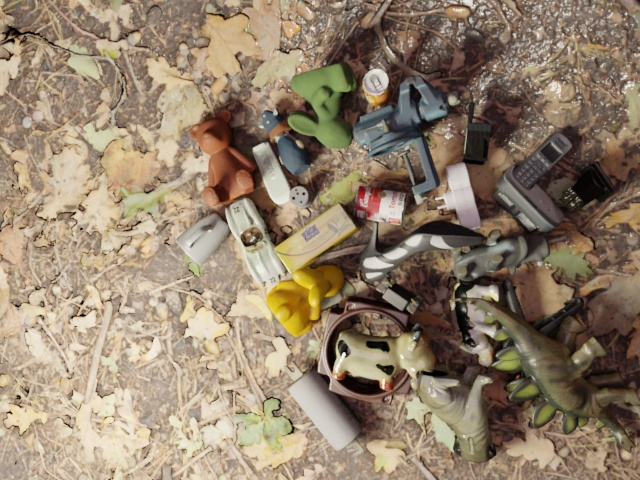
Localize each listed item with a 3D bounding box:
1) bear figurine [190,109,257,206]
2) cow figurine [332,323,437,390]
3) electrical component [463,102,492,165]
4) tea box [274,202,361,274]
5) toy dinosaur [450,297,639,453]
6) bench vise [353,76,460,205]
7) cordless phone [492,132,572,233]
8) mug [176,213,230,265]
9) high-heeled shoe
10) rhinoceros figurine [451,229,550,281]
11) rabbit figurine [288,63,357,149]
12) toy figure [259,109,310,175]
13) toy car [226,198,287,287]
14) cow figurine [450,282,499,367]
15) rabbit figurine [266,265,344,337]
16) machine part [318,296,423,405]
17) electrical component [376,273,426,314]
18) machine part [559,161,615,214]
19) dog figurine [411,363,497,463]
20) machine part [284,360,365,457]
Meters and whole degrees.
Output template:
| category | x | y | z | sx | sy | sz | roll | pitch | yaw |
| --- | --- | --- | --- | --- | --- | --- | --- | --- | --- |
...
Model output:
| category | x | y | z | sx | sy | sz | roll | pitch | yaw |
| --- | --- | --- | --- | --- | --- | --- | --- | --- | --- |
| bear figurine | -0.213 | -0.181 | 1.155 | 0.120 | 0.132 | 0.195 | -22 | 93 | 8 |
| cow figurine | 0.127 | 0.218 | 1.038 | 0.195 | 0.085 | 0.127 | 9 | 99 | 10 |
| electrical component | 0.319 | -0.214 | 1.087 | 0.048 | 0.075 | 0.119 | 7 | 89 | 10 |
| tea box | -0.002 | -0.003 | 1.134 | 0.170 | 0.098 | 0.068 | -35 | 85 | 10 |
| toy dinosaur | 0.445 | 0.246 | 1.029 | 0.198 | 0.105 | 0.471 | -40 | 97 | 9 |
| bench vise | 0.191 | -0.195 | 1.081 | 0.224 | 0.129 | 0.240 | -18 | 91 | 8 |
| cordless phone | 0.452 | -0.115 | 1.067 | 0.184 | 0.088 | 0.146 | -42 | 83 | -8 |
| mug | -0.254 | -0.012 | 1.178 | 0.107 | 0.109 | 0.081 | -44 | 78 | -6 |
| high-heeled shoe | 0.199 | 0.036 | 1.090 | 0.249 | 0.086 | 0.145 | 8 | 115 | 21 |
| rhinoceros figurine | 0.356 | 0.036 | 1.067 | 0.190 | 0.112 | 0.073 | -20 | 53 | 22 |
| rabbit figurine | 0.010 | -0.268 | 1.120 | 0.159 | 0.121 | 0.170 | -13 | 103 | 4 |
| toy figure | -0.077 | -0.214 | 1.165 | 0.064 | 0.058 | 0.154 | -30 | 81 | 3 |
| toy car | -0.140 | 0.005 | 1.178 | 0.073 | 0.056 | 0.201 | -26 | 86 | 9 |
| cow figurine | 0.314 | 0.171 | 1.094 | 0.098 | 0.068 | 0.167 | 3 | 88 | 15 |
| rabbit figurine | -0.025 | 0.106 | 1.126 | 0.173 | 0.162 | 0.122 | -33 | 73 | -9 |
| machine part | 0.104 | 0.229 | 1.124 | 0.202 | 0.087 | 0.201 | 12 | 93 | 8 |
| electrical component | 0.167 | 0.111 | 1.095 | 0.102 | 0.078 | 0.045 | 36 | 111 | 22 |
| machine part | 0.519 | -0.099 | 1.040 | 0.139 | 0.039 | 0.084 | -28 | 92 | -29 |
| dog figurine | 0.265 | 0.354 | 1.075 | 0.172 | 0.121 | 0.190 | 1 | 93 | 5 |
| machine part | 0.010 | 0.357 | 1.146 | 0.079 | 0.079 | 0.243 | -41 | 83 | 8 |
